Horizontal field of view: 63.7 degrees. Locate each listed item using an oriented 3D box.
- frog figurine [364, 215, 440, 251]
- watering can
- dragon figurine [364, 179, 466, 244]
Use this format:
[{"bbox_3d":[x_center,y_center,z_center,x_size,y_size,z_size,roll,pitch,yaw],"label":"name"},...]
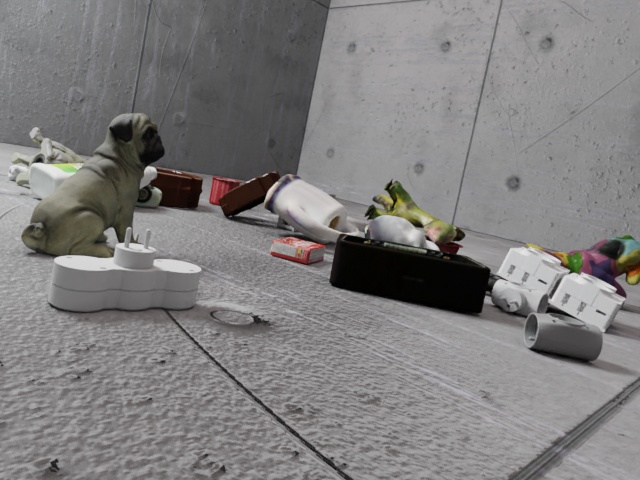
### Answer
[{"bbox_3d":[0.163,0.013,0.945,0.159,0.124,0.136,-1,-11,-9],"label":"frog figurine"},{"bbox_3d":[0.004,-0.061,1.213,0.226,0.103,0.349,34,14,14],"label":"watering can"},{"bbox_3d":[0.247,-0.051,1.306,0.243,0.121,0.413,29,9,0],"label":"dragon figurine"}]
